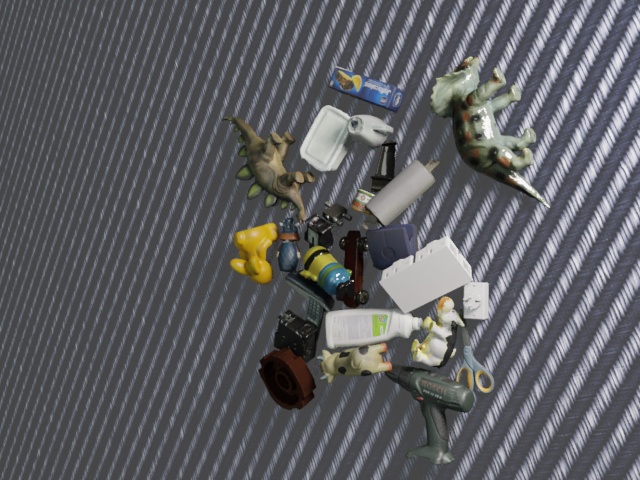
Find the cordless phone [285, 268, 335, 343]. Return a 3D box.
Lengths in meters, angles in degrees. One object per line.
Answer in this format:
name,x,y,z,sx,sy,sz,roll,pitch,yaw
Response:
cordless phone,-0.035,0.182,1.474,0.147,0.089,0.184,29,121,30

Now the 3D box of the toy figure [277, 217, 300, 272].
toy figure,-0.089,0.013,1.522,0.058,0.064,0.154,165,110,-69

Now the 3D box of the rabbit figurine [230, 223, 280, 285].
rabbit figurine,-0.179,0.049,1.539,0.122,0.162,0.173,-10,99,20

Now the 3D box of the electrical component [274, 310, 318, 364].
electrical component,-0.067,0.276,1.469,0.115,0.058,0.134,27,126,34

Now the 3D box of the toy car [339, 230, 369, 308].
toy car,0.091,0.076,1.407,0.089,0.053,0.202,-1,85,52

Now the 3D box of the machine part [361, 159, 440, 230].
machine part,0.194,-0.113,1.312,0.243,0.079,0.079,-43,65,4

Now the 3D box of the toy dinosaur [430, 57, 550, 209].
toy dinosaur,0.371,-0.240,1.221,0.192,0.131,0.404,-20,81,43

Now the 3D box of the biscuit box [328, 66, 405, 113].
biscuit box,0.121,-0.396,1.413,0.203,0.062,0.059,29,103,31

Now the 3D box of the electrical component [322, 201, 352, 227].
electrical component,0.038,-0.071,1.444,0.094,0.063,0.021,36,140,30

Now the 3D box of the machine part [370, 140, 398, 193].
machine part,0.171,-0.187,1.384,0.084,0.039,0.138,14,96,37

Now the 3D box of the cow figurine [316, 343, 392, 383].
cow figurine,0.076,0.311,1.355,0.195,0.127,0.085,-28,67,58

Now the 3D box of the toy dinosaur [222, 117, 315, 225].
toy dinosaur,-0.158,-0.223,1.558,0.198,0.105,0.472,-41,62,27

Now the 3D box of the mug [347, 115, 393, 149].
mug,0.125,-0.281,1.377,0.110,0.107,0.080,11,95,34

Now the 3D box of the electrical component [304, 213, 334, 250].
electrical component,-0.003,-0.004,1.470,0.075,0.048,0.119,33,144,32

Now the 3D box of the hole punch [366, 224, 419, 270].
hole punch,0.181,0.019,1.336,0.142,0.092,0.115,-6,87,28

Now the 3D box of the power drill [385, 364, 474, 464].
power drill,0.250,0.411,1.276,0.232,0.086,0.207,-1,79,40

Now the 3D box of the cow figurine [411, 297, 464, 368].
cow figurine,0.289,0.220,1.258,0.098,0.068,0.167,24,104,-5

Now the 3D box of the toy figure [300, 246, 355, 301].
toy figure,0.024,0.083,1.387,0.180,0.082,0.089,38,106,49

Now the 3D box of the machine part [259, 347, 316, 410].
machine part,-0.089,0.376,1.460,0.180,0.056,0.179,23,126,35
